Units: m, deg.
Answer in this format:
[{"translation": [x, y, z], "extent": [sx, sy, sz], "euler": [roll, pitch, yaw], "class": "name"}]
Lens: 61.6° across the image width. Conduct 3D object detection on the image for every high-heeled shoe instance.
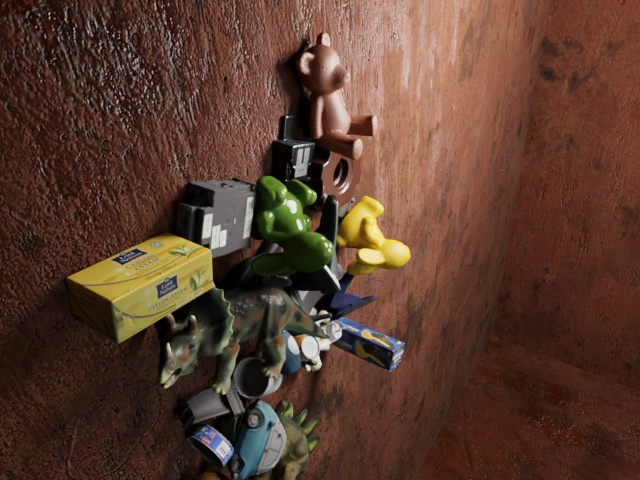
[{"translation": [-0.041, 0.086, 1.155], "extent": [0.086, 0.145, 0.249], "euler": [54, 32, -55], "class": "high-heeled shoe"}]

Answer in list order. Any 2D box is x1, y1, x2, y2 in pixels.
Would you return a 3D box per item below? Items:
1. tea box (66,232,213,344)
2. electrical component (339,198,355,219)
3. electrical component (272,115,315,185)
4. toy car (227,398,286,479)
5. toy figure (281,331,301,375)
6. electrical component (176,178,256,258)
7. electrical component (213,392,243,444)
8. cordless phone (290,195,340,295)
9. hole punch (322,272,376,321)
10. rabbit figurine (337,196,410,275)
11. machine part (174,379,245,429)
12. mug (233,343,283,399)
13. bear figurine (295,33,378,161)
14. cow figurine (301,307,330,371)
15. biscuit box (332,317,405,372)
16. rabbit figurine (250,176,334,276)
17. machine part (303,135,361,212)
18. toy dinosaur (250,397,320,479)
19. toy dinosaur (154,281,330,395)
[{"translation": [-0.239, 0.058, 0.733], "extent": [0.169, 0.098, 0.068], "euler": [-36, 136, -48], "class": "tea box"}, {"translation": [0.050, -0.083, 1.222], "extent": [0.094, 0.021, 0.063], "euler": [18, 91, -61], "class": "electrical component"}, {"translation": [-0.048, -0.164, 0.981], "extent": [0.075, 0.048, 0.119], "euler": [-18, 124, -56], "class": "electrical component"}, {"translation": [-0.121, 0.408, 1.081], "extent": [0.109, 0.103, 0.161], "euler": [117, -8, -66], "class": "toy car"}, {"translation": [-0.085, 0.189, 1.063], "extent": [0.058, 0.064, 0.154], "euler": [-24, 98, -14], "class": "toy figure"}, {"translation": [-0.165, -0.035, 0.847], "extent": [0.134, 0.058, 0.114], "euler": [-15, 118, -56], "class": "electrical component"}, {"translation": [-0.184, 0.354, 1.065], "extent": [0.078, 0.045, 0.102], "euler": [-77, 176, -66], "class": "electrical component"}, {"translation": [-0.002, -0.003, 1.005], "extent": [0.147, 0.089, 0.184], "euler": [-117, -146, -70], "class": "cordless phone"}, {"translation": [0.056, 0.133, 1.275], "extent": [0.116, 0.092, 0.142], "euler": [-29, 179, -13], "class": "hole punch"}, {"translation": [0.123, 0.007, 1.226], "extent": [0.162, 0.173, 0.121], "euler": [-48, 171, -36], "class": "rabbit figurine"}, {"translation": [-0.199, 0.303, 0.987], "extent": [0.139, 0.039, 0.084], "euler": [2, 65, -51], "class": "machine part"}, {"translation": [-0.118, 0.266, 1.099], "extent": [0.107, 0.081, 0.109], "euler": [36, 57, -68], "class": "mug"}, {"translation": [0.030, -0.261, 0.977], "extent": [0.120, 0.132, 0.195], "euler": [-55, 154, -39], "class": "bear figurine"}, {"translation": [-0.031, 0.242, 1.231], "extent": [0.098, 0.068, 0.167], "euler": [-25, 125, -45], "class": "cow figurine"}, {"translation": [0.104, 0.250, 1.327], "extent": [0.063, 0.203, 0.059], "euler": [-20, 122, -53], "class": "biscuit box"}, {"translation": [-0.056, -0.004, 0.910], "extent": [0.159, 0.170, 0.121], "euler": [-52, 151, 17], "class": "rabbit figurine"}, {"translation": [0.028, -0.142, 1.116], "extent": [0.179, 0.056, 0.179], "euler": [-37, 136, -47], "class": "machine part"}, {"translation": [-0.075, 0.521, 1.293], "extent": [0.198, 0.105, 0.470], "euler": [-43, 146, -45], "class": "toy dinosaur"}, {"translation": [-0.122, 0.137, 0.904], "extent": [0.405, 0.131, 0.192], "euler": [-13, 124, -45], "class": "toy dinosaur"}]
